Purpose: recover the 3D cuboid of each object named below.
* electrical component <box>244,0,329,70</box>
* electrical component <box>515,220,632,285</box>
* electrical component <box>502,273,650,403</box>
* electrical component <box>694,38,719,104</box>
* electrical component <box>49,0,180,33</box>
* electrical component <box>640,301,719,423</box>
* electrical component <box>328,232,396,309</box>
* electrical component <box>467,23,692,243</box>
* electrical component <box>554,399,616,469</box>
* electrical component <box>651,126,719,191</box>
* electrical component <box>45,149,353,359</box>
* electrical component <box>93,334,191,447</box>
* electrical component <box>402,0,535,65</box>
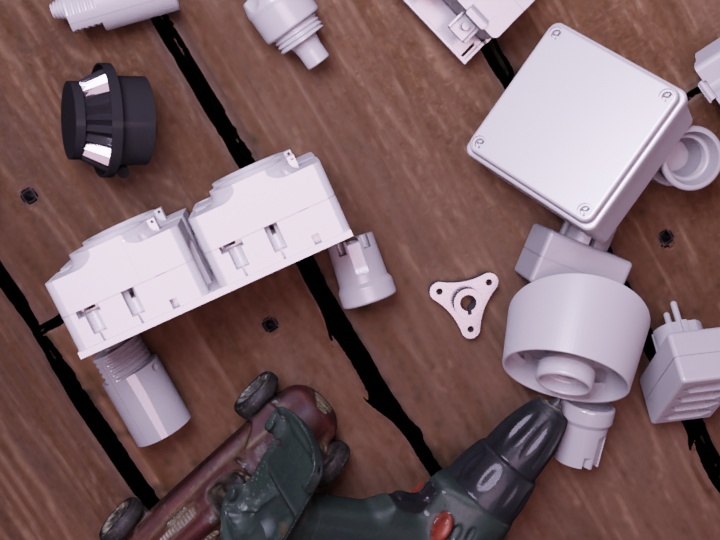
[{"bbox_3d":[-0.046,-0.166,0.728,0.043,0.043,0.062,-36,103,1],"label":"electrical component"},{"bbox_3d":[0.160,-0.019,0.772,0.066,0.047,0.076,21,97,-9],"label":"electrical component"},{"bbox_3d":[0.150,0.052,0.759,0.099,0.099,0.064,21,66,-9],"label":"electrical component"},{"bbox_3d":[0.293,-0.116,0.758,0.063,0.078,0.121,-33,103,30],"label":"electrical component"},{"bbox_3d":[-0.165,-0.182,0.713,0.081,0.043,0.043,-17,101,-3],"label":"electrical component"},{"bbox_3d":[0.236,0.060,0.785,0.047,0.083,0.075,-6,62,-5],"label":"electrical component"},{"bbox_3d":[0.000,0.000,0.763,0.040,0.040,0.046,-19,95,-2],"label":"electrical component"},{"bbox_3d":[0.149,-0.093,0.730,0.109,0.056,0.108,37,95,26],"label":"electrical component"},{"bbox_3d":[0.166,0.120,0.801,0.040,0.040,0.046,8,104,-7],"label":"electrical component"},{"bbox_3d":[0.226,-0.081,0.764,0.045,0.055,0.045,-1,100,-6],"label":"electrical component"},{"bbox_3d":[-0.106,-0.018,0.715,0.186,0.105,0.060,-24,101,-1],"label":"electrical component"},{"bbox_3d":[-0.158,0.079,0.758,0.043,0.043,0.081,-27,101,-1],"label":"electrical component"},{"bbox_3d":[0.059,-0.210,0.721,0.121,0.063,0.078,44,93,-11],"label":"electrical component"}]
